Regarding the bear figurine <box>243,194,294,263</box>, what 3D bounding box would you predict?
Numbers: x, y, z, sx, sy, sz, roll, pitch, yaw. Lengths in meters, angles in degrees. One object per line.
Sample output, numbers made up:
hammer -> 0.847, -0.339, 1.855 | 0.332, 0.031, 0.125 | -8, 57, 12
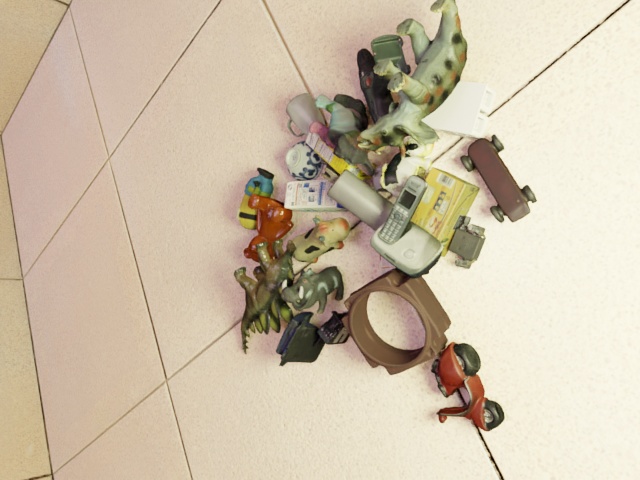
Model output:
bear figurine -> -0.157, -0.018, 1.492 | 0.120, 0.132, 0.195 | 31, 100, 19

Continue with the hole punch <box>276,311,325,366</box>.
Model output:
hole punch -> -0.055, 0.247, 1.383 | 0.092, 0.115, 0.142 | 47, 115, 44

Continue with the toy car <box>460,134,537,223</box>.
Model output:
toy car -> 0.362, -0.123, 1.087 | 0.089, 0.053, 0.202 | -35, 59, 22

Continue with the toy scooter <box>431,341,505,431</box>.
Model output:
toy scooter -> 0.281, 0.307, 1.098 | 0.135, 0.075, 0.184 | -35, 68, 35

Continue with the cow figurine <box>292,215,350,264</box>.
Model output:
cow figurine -> -0.003, -0.004, 1.351 | 0.195, 0.127, 0.085 | -28, 70, 39

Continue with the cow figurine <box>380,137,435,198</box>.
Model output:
cow figurine -> 0.194, -0.169, 1.188 | 0.098, 0.068, 0.167 | 21, 63, 6

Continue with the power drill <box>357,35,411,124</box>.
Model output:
power drill -> 0.136, -0.384, 1.243 | 0.207, 0.086, 0.232 | 129, 129, -74

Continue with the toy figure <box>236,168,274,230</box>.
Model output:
toy figure -> -0.184, -0.116, 1.559 | 0.089, 0.082, 0.180 | 38, 108, 40

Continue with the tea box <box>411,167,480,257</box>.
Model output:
tea box -> 0.257, -0.059, 1.163 | 0.098, 0.068, 0.169 | 39, 112, 39

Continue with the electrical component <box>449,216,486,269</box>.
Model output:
electrical component -> 0.310, 0.008, 1.124 | 0.078, 0.045, 0.102 | 35, 108, 37

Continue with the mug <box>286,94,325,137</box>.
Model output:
mug -> -0.041, -0.322, 1.455 | 0.109, 0.080, 0.107 | -43, 68, 24

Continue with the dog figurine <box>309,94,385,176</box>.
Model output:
dog figurine -> 0.083, -0.246, 1.270 | 0.219, 0.191, 0.108 | 47, 131, 30

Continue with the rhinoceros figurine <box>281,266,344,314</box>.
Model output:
rhinoceros figurine -> -0.014, 0.118, 1.312 | 0.073, 0.190, 0.112 | 23, 119, 38

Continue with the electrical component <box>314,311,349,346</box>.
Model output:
electrical component -> 0.033, 0.230, 1.326 | 0.048, 0.074, 0.119 | 47, 111, 36

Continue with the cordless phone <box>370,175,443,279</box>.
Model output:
cordless phone -> 0.199, -0.029, 1.105 | 0.147, 0.088, 0.184 | 39, 116, 38

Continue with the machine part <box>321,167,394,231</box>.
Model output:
machine part -> 0.103, -0.085, 1.238 | 0.243, 0.079, 0.079 | 37, 114, -2

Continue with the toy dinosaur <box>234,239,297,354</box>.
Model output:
toy dinosaur -> -0.148, 0.151, 1.438 | 0.199, 0.105, 0.471 | 62, 143, 23

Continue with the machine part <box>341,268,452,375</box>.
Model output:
machine part -> 0.162, 0.177, 1.166 | 0.201, 0.087, 0.201 | -35, 86, 33

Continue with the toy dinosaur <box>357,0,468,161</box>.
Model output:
toy dinosaur -> 0.228, -0.345, 1.094 | 0.404, 0.192, 0.131 | -55, 40, -2

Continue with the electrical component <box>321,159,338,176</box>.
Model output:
electrical component -> 0.035, -0.182, 1.407 | 0.094, 0.021, 0.063 | 22, 101, 41
